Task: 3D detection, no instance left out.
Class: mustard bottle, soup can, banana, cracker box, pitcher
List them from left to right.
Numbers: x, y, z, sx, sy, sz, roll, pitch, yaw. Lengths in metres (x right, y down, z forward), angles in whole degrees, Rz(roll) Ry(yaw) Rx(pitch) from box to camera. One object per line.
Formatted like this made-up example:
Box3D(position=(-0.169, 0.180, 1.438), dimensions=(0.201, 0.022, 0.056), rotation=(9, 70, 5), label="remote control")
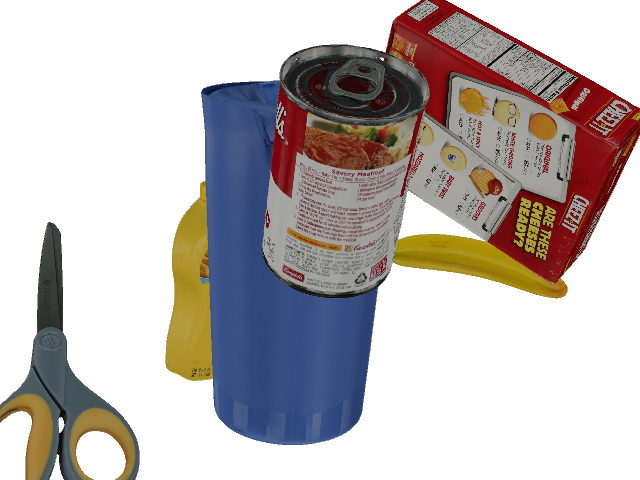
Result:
Box3D(position=(-0.091, 0.023, 0.951), dimensions=(0.058, 0.192, 0.096), rotation=(19, 21, 38), label="mustard bottle")
Box3D(position=(-0.016, 0.009, 0.752), dimensions=(0.148, 0.243, 0.145), rotation=(-10, 21, -38), label="pitcher")
Box3D(position=(0.010, -0.032, 0.506), dimensions=(0.068, 0.102, 0.068), rotation=(5, 37, -4), label="soup can")
Box3D(position=(0.153, 0.025, 1.093), dimensions=(0.198, 0.037, 0.069), rotation=(8, 36, 11), label="banana")
Box3D(position=(0.148, -0.088, 0.911), dimensions=(0.214, 0.164, 0.072), rotation=(34, 51, 19), label="cracker box")

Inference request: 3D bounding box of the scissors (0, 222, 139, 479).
Box3D(position=(-0.139, 0.072, 0.615), dimensions=(0.096, 0.201, 0.016), rotation=(15, -44, -6), label="scissors")
